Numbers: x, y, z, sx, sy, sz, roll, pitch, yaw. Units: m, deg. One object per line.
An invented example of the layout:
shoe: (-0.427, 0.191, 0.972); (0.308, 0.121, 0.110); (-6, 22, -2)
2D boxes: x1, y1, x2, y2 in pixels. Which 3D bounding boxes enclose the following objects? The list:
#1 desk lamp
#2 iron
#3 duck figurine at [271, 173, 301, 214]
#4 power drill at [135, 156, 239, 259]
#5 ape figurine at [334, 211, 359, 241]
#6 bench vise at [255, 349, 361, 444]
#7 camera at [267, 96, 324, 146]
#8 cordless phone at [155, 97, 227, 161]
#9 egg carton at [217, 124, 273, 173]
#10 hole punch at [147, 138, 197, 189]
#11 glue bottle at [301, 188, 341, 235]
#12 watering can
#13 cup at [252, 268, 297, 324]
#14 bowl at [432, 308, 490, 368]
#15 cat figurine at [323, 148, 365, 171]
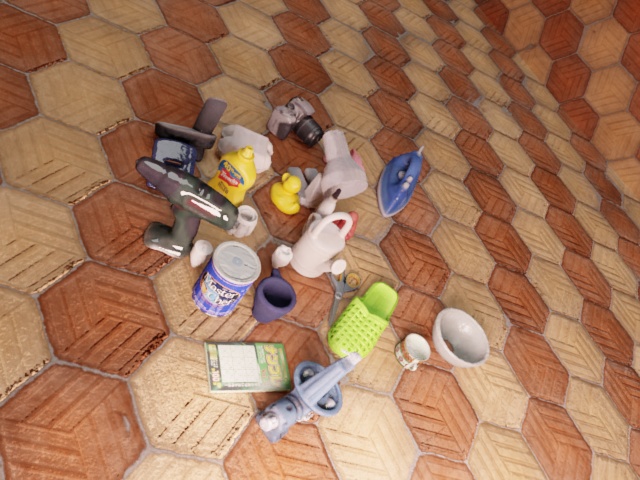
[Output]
desk lamp: (0.020, -0.174, 1.516); (0.118, 0.213, 0.203); (-1, 55, -35)
iron: (0.257, -0.184, 1.744); (0.119, 0.141, 0.258); (32, 43, -8)
duck figurine: (-0.078, -0.128, 1.503); (0.078, 0.086, 0.104); (-7, 59, -39)
power drill: (-0.297, -0.059, 1.200); (0.230, 0.208, 0.075); (22, 45, -18)
ape figurine: (0.070, -0.045, 1.531); (0.076, 0.092, 0.077); (-9, 61, -40)
bench vise: (-0.012, 0.299, 1.085); (0.121, 0.219, 0.208); (40, 42, 2)
camera: (-0.058, -0.347, 1.693); (0.136, 0.100, 0.143); (47, 43, 9)
cordless phone: (-0.315, -0.294, 1.405); (0.148, 0.184, 0.094); (6, 52, -31)
egg carton: (-0.199, -0.243, 1.530); (0.151, 0.069, 0.107); (21, 45, -19)
hole punch: (-0.347, -0.173, 1.350); (0.109, 0.091, 0.101); (11, 49, -27)
glue bottle: (0.010, -0.074, 1.454); (0.037, 0.173, 0.078); (28, 43, -11)
watering can: (0.014, 0.005, 1.374); (0.101, 0.193, 0.172); (-23, 69, -44)
cup: (-0.111, 0.129, 1.254); (0.092, 0.094, 0.117); (15, 48, -25)
bowl: (0.349, 0.263, 1.476); (0.168, 0.074, 0.167); (19, 46, -21)
cat figurine: (0.076, -0.236, 1.680); (0.067, 0.117, 0.127); (-2, 56, -36)
